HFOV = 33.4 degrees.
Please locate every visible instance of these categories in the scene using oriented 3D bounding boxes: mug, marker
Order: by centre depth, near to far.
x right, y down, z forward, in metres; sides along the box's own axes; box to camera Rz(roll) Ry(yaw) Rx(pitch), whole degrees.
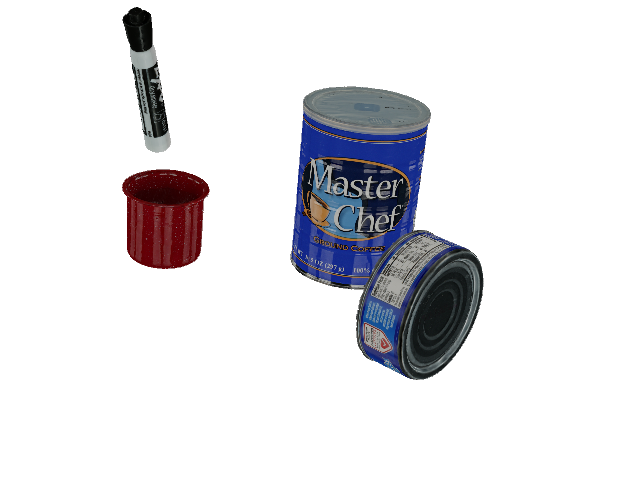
[{"bbox_3d":[-0.120,-0.111,0.742,0.020,0.020,0.121,0,-41,1],"label":"marker"},{"bbox_3d":[-0.174,-0.027,1.170,0.093,0.081,0.117,-8,31,-26],"label":"mug"}]

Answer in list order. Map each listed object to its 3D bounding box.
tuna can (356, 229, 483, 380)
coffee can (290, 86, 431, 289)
[{"bbox_3d":[0.061,0.039,0.638,0.034,0.086,0.085,24,15,35],"label":"tuna can"},{"bbox_3d":[0.031,-0.045,0.879,0.103,0.140,0.103,4,24,-2],"label":"coffee can"}]
